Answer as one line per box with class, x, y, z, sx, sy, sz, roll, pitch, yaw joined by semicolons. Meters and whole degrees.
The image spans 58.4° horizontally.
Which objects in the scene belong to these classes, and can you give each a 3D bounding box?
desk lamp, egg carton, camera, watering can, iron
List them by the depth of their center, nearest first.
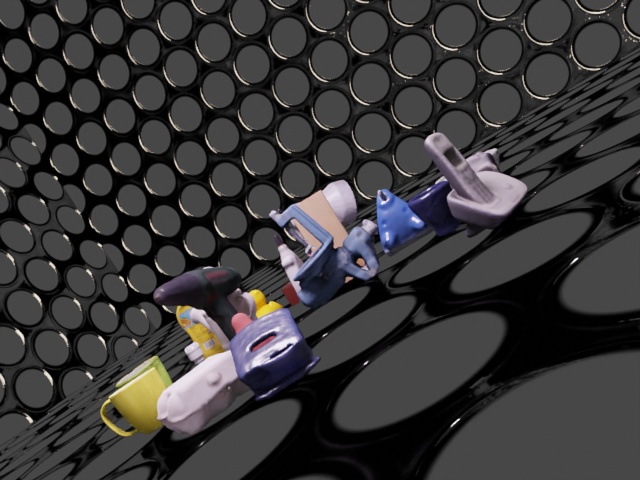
egg carton;-0.171;0.229;0.868;0.151;0.069;0.107;-35;5;-37
camera;0.316;-0.118;1.212;0.136;0.101;0.143;-30;4;19
watering can;-0.214;0.152;1.252;0.172;0.194;0.101;-31;4;12
iron;0.170;-0.059;1.298;0.118;0.141;0.258;-31;4;9
desk lamp;0.025;-0.030;1.531;0.203;0.213;0.117;-33;4;-17

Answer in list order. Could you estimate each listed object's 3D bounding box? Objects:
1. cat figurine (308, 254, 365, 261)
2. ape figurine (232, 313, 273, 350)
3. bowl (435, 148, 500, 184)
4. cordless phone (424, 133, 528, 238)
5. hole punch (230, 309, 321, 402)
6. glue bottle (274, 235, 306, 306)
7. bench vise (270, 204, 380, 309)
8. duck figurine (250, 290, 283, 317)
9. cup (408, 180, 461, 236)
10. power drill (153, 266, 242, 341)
cat figurine;0.034;0.029;1.431;0.127;0.118;0.067;-28;6;45
ape figurine;-0.127;0.174;1.050;0.078;0.092;0.076;-32;4;-1
bowl;0.368;-0.149;1.387;0.167;0.075;0.167;-32;4;3
cordless phone;0.259;-0.114;0.971;0.094;0.185;0.148;-28;6;44
hole punch;-0.067;0.157;0.804;0.108;0.091;0.101;-32;4;-4
glue bottle;-0.057;0.063;1.294;0.037;0.173;0.078;-30;4;15
bench vise;0.008;0.005;1.177;0.207;0.220;0.121;-33;4;-13
duck figurine;-0.141;0.160;1.381;0.078;0.086;0.104;-35;5;-39
cup;0.227;-0.054;1.136;0.092;0.095;0.117;-34;4;-26
power drill;-0.203;0.146;1.124;0.075;0.208;0.230;-30;4;24
